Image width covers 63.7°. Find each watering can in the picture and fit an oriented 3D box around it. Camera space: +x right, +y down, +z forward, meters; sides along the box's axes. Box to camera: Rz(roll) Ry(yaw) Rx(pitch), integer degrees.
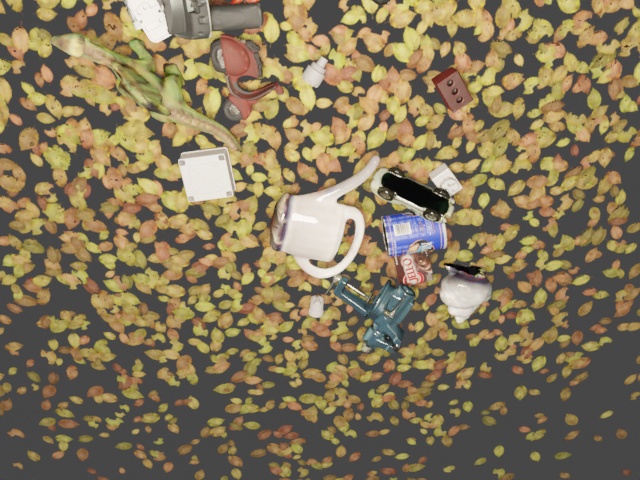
[{"bbox_3d":[0.004,-0.061,1.215,0.224,0.106,0.341,12,117,-8],"label":"watering can"}]

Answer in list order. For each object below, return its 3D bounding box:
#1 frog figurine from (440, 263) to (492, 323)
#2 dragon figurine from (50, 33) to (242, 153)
[{"bbox_3d":[0.373,0.150,1.334,0.137,0.124,0.157,-1,107,-24],"label":"frog figurine"},{"bbox_3d":[-0.325,-0.279,1.021,0.408,0.247,0.121,34,107,-16],"label":"dragon figurine"}]
